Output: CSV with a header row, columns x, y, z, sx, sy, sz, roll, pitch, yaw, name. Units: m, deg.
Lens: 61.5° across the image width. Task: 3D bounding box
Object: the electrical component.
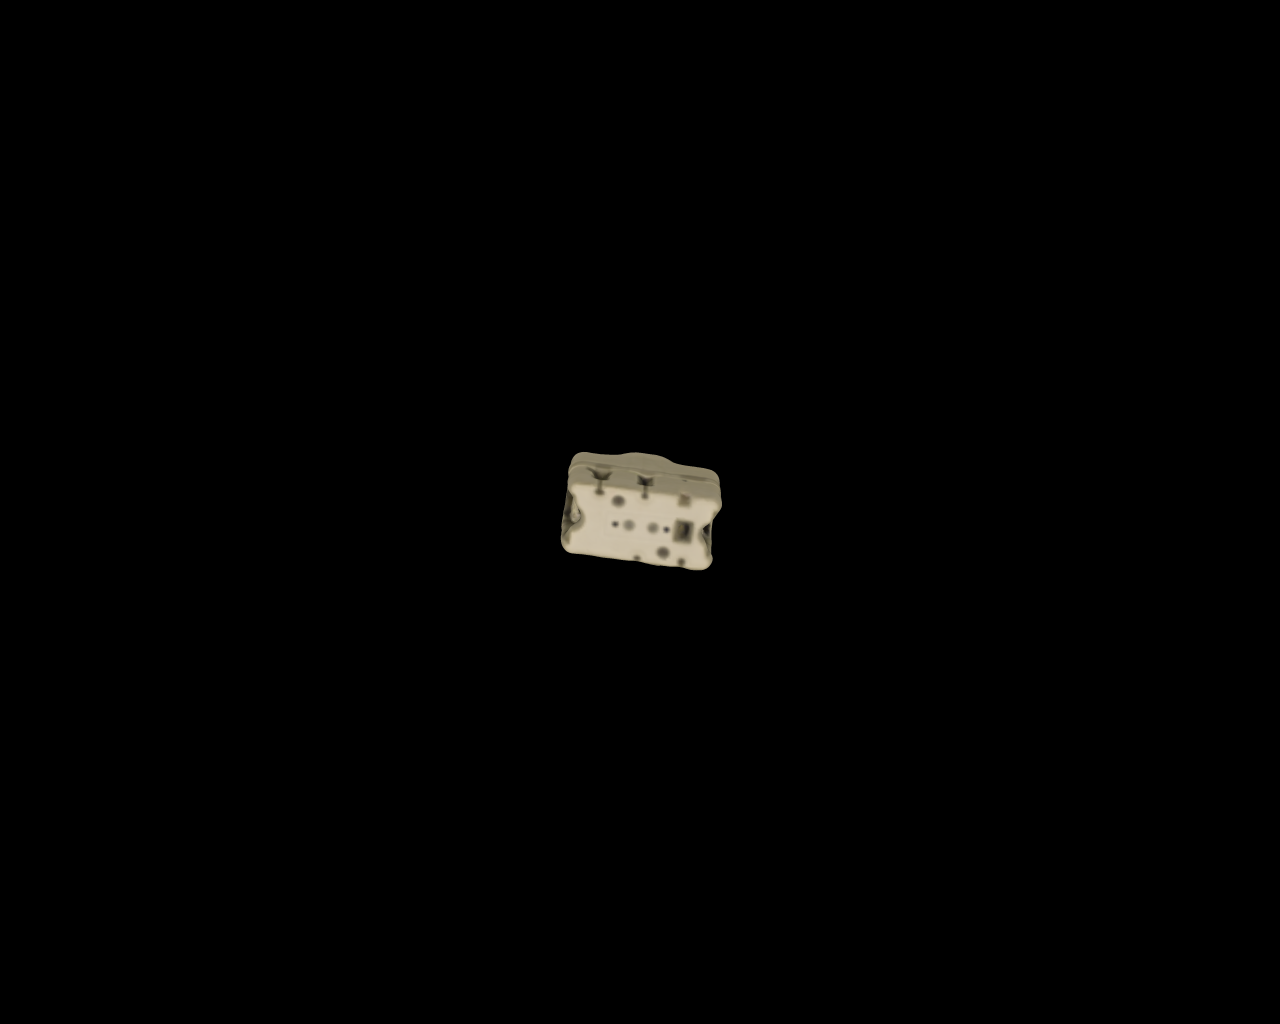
x,y,z,sx,sy,sz,roll,pitch,yaw,name
0.001,-0.003,0.650,0.089,0.050,0.056,8,24,-3,electrical component
